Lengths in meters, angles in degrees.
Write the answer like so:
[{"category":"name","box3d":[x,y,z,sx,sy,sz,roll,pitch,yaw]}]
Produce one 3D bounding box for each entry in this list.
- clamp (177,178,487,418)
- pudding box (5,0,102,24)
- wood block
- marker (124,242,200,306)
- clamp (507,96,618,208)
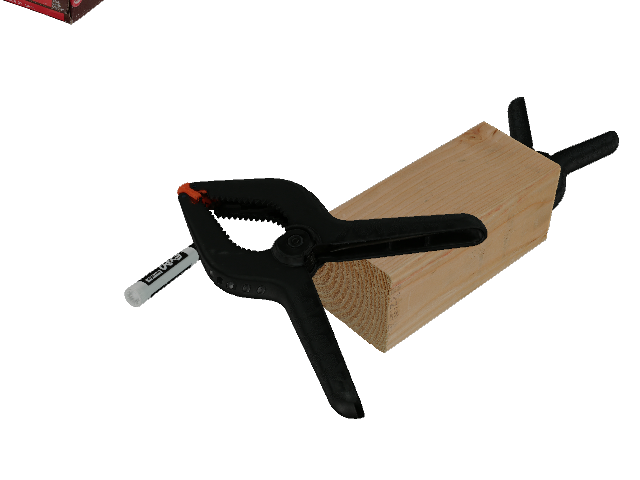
[{"category":"clamp","box3d":[-0.004,0.005,0.720,0.210,0.164,0.036,33,-25,27]},{"category":"pudding box","box3d":[-0.199,-0.212,0.803,0.090,0.039,0.113,21,37,8]},{"category":"wood block","box3d":[0.098,-0.007,0.904,0.205,0.090,0.091,-31,50,-31]},{"category":"marker","box3d":[-0.136,0.026,0.982,0.020,0.020,0.120,0,24,31]},{"category":"clamp","box3d":[0.212,-0.081,1.088,0.120,0.039,0.171,29,55,30]}]
